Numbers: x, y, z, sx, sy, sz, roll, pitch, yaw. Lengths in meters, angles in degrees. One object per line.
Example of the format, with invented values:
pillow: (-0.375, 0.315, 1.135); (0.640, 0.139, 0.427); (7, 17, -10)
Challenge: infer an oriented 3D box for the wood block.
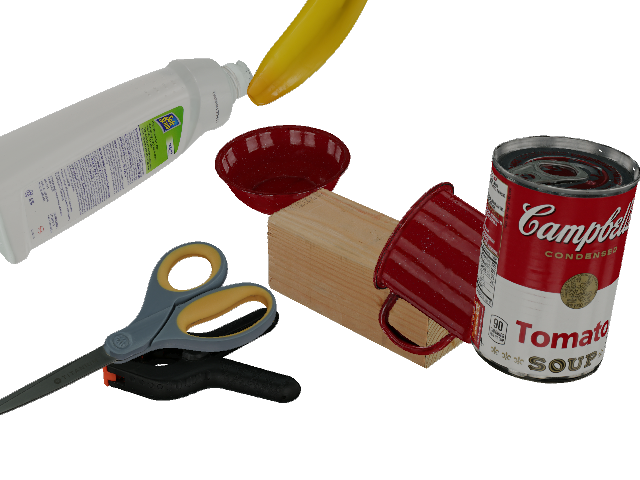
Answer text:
wood block: (0.051, 0.033, 1.070); (0.206, 0.091, 0.090); (25, 39, 34)

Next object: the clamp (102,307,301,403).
clamp: (-0.105, 0.101, 0.950); (0.171, 0.039, 0.120); (2, 26, -5)

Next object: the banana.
banana: (0.005, -0.175, 0.756); (0.070, 0.197, 0.037); (-10, -41, 39)

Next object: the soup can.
soup can: (0.111, 0.009, 0.515); (0.068, 0.102, 0.068); (3, 26, -1)

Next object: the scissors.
scissors: (-0.128, 0.052, 0.694); (0.201, 0.096, 0.016); (-13, -38, -20)

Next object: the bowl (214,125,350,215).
bowl: (-0.045, -0.076, 1.281); (0.162, 0.055, 0.162); (-2, 35, 1)

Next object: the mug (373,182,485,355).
mug: (0.090, 0.028, 0.755); (0.081, 0.117, 0.093); (36, -2, 20)

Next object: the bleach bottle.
bleach bottle: (-0.165, -0.081, 0.888); (0.250, 0.068, 0.103); (-30, -29, -23)
